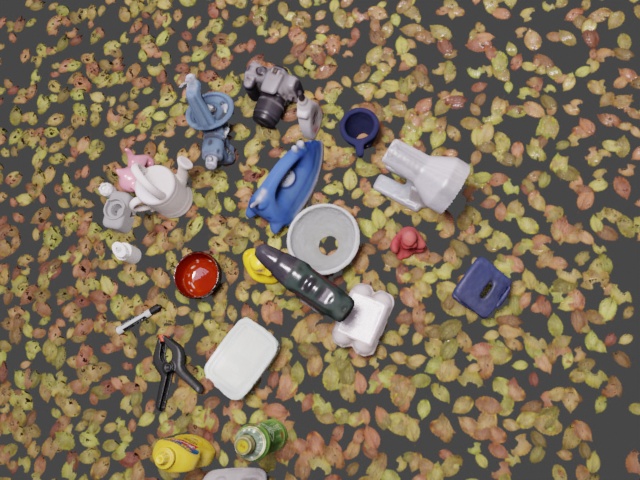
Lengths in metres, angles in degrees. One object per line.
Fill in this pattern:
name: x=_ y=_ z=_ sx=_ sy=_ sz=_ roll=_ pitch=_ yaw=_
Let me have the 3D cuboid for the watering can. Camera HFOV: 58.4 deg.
watering can: x=-0.378 y=-0.131 z=1.352 sx=0.100 sy=0.194 sz=0.173 roll=31 pitch=83 yaw=16

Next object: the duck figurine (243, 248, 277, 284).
duck figurine: x=-0.138 y=0.054 z=1.321 sx=0.104 sy=0.086 sz=0.077 roll=35 pitch=84 yaw=16

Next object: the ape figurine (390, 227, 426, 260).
ape figurine: x=0.196 y=0.003 z=1.272 sx=0.077 sy=0.092 sz=0.076 roll=15 pitch=79 yaw=13

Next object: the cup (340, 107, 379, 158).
cup: x=0.098 y=-0.239 z=1.347 sx=0.091 sy=0.095 sz=0.118 roll=-4 pitch=76 yaw=9

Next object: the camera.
camera: x=-0.131 y=-0.357 z=1.413 sx=0.143 sy=0.101 sz=0.137 roll=20 pitch=81 yaw=14

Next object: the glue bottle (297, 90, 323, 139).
glue bottle: x=-0.031 y=-0.305 z=1.345 sx=0.037 sy=0.173 sz=0.078 roll=12 pitch=79 yaw=13

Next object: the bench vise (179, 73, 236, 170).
bench vise: x=-0.255 y=-0.283 z=1.354 sx=0.121 sy=0.220 sz=0.207 roll=-23 pitch=73 yaw=4

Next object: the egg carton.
egg carton: x=0.094 y=0.174 z=1.260 sx=0.107 sy=0.069 sz=0.150 roll=21 pitch=81 yaw=14

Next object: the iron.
iron: x=-0.078 y=-0.151 z=1.332 sx=0.118 sy=0.141 sz=0.258 roll=30 pitch=83 yaw=16

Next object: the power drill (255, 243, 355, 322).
power drill: x=-0.025 y=0.098 z=1.227 sx=0.229 sy=0.208 sz=0.076 roll=32 pitch=84 yaw=16

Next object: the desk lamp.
desk lamp: x=0.213 y=-0.134 z=1.239 sx=0.203 sy=0.214 sz=0.118 roll=29 pitch=83 yaw=15

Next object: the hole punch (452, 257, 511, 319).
hole punch: x=0.348 y=0.102 z=1.222 sx=0.101 sy=0.091 sz=0.109 roll=35 pitch=84 yaw=16

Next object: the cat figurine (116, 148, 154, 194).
cat figurine: x=-0.462 y=-0.166 z=1.415 sx=0.067 sy=0.118 sz=0.128 roll=-11 pitch=75 yaw=7

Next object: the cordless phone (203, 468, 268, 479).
cordless phone: x=-0.191 y=0.524 z=1.163 sx=0.147 sy=0.185 sz=0.094 roll=-8 pitch=75 yaw=8

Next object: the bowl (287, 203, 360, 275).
bowl: x=0.012 y=0.005 z=1.313 sx=0.167 sy=0.075 sz=0.167 roll=-2 pitch=76 yaw=9
